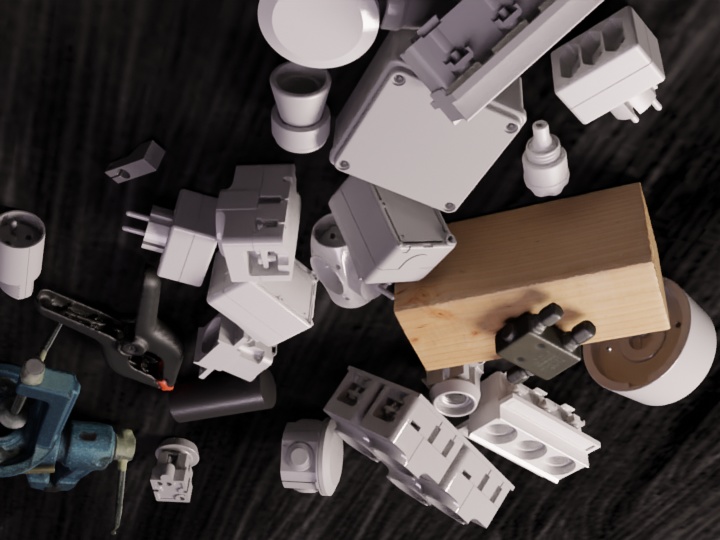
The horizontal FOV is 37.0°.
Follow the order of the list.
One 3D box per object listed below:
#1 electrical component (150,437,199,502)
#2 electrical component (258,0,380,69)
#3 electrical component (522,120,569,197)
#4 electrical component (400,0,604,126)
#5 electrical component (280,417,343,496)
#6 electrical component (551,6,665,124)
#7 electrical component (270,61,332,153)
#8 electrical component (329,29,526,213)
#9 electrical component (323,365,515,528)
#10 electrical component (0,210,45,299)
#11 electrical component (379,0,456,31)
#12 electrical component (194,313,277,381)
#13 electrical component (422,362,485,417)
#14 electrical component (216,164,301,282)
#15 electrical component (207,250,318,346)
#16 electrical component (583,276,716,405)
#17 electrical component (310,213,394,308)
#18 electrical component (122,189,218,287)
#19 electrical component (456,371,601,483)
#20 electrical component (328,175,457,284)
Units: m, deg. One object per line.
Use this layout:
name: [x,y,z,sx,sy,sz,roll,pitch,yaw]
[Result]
electrical component: [-0.203,0.217,1.174,0.048,0.055,0.066,2,138,3]
electrical component: [-0.026,-0.180,0.721,0.080,0.051,0.080,2,138,2]
electrical component: [0.141,-0.087,0.823,0.035,0.035,0.061,-6,135,11]
electrical component: [0.090,-0.158,0.689,0.121,0.079,0.063,-42,97,-1]
electrical component: [-0.049,0.193,1.118,0.051,0.080,0.080,1,138,12]
electrical component: [0.184,-0.132,0.759,0.066,0.047,0.077,-29,129,31]
electrical component: [-0.044,-0.120,0.794,0.045,0.045,0.055,4,139,1]
electrical component: [0.048,-0.109,0.790,0.109,0.056,0.108,20,136,-17]
electrical component: [0.057,0.181,1.071,0.105,0.060,0.186,16,156,49]
electrical component: [-0.300,-0.009,0.940,0.043,0.043,0.081,14,138,-10]
electrical component: [0.038,-0.180,0.726,0.046,0.040,0.040,6,138,-9]
electrical component: [-0.117,0.072,1.017,0.064,0.042,0.081,26,135,-27]
electrical component: [0.090,0.106,1.026,0.066,0.055,0.048,-23,132,26]
electrical component: [-0.081,-0.038,0.855,0.056,0.089,0.050,-1,138,6]
electrical component: [-0.082,0.021,0.942,0.061,0.061,0.096,-27,129,30]
electrical component: [0.256,0.065,0.933,0.060,0.108,0.108,30,132,-34]
electrical component: [0.000,0.000,0.906,0.079,0.044,0.077,33,152,35]
electrical component: [-0.160,-0.032,0.901,0.077,0.047,0.065,15,137,-12]
electrical component: [0.167,0.154,1.068,0.121,0.063,0.079,30,132,-26]
electrical component: [0.020,-0.040,0.847,0.062,0.096,0.061,-3,148,-39]
